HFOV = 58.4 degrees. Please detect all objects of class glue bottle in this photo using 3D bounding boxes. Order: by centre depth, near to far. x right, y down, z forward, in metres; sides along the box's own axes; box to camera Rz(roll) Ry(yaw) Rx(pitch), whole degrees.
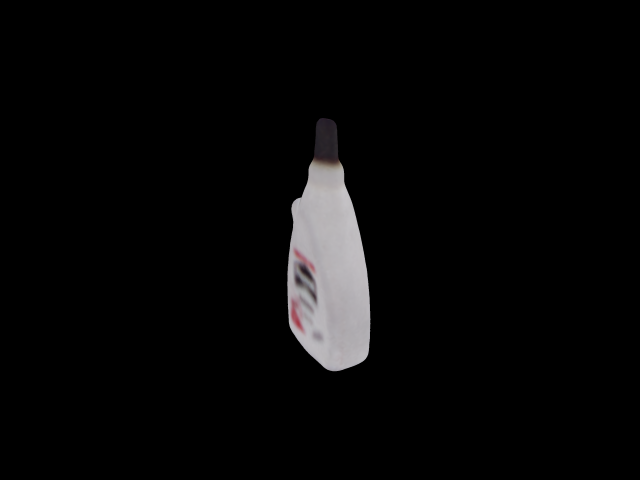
[{"bbox_3d":[0.004,0.001,0.400,0.037,0.173,0.077,-14,27,-29],"label":"glue bottle"}]
